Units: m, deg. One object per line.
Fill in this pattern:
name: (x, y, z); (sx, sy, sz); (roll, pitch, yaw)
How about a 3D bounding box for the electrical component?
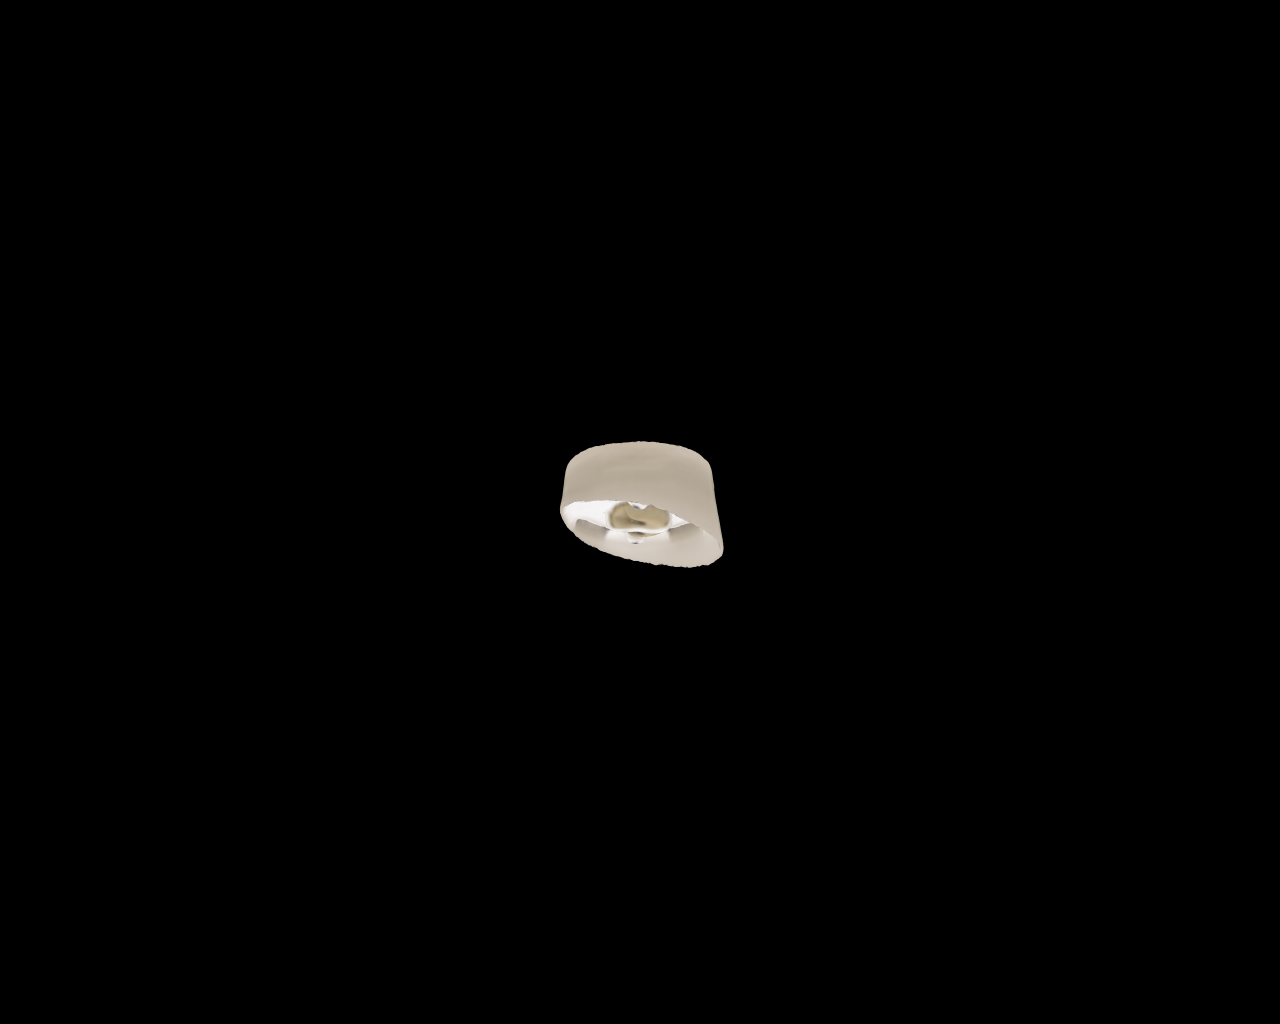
electrical component: (0.001, -0.003, 0.650); (0.099, 0.064, 0.099); (0, -22, 0)
